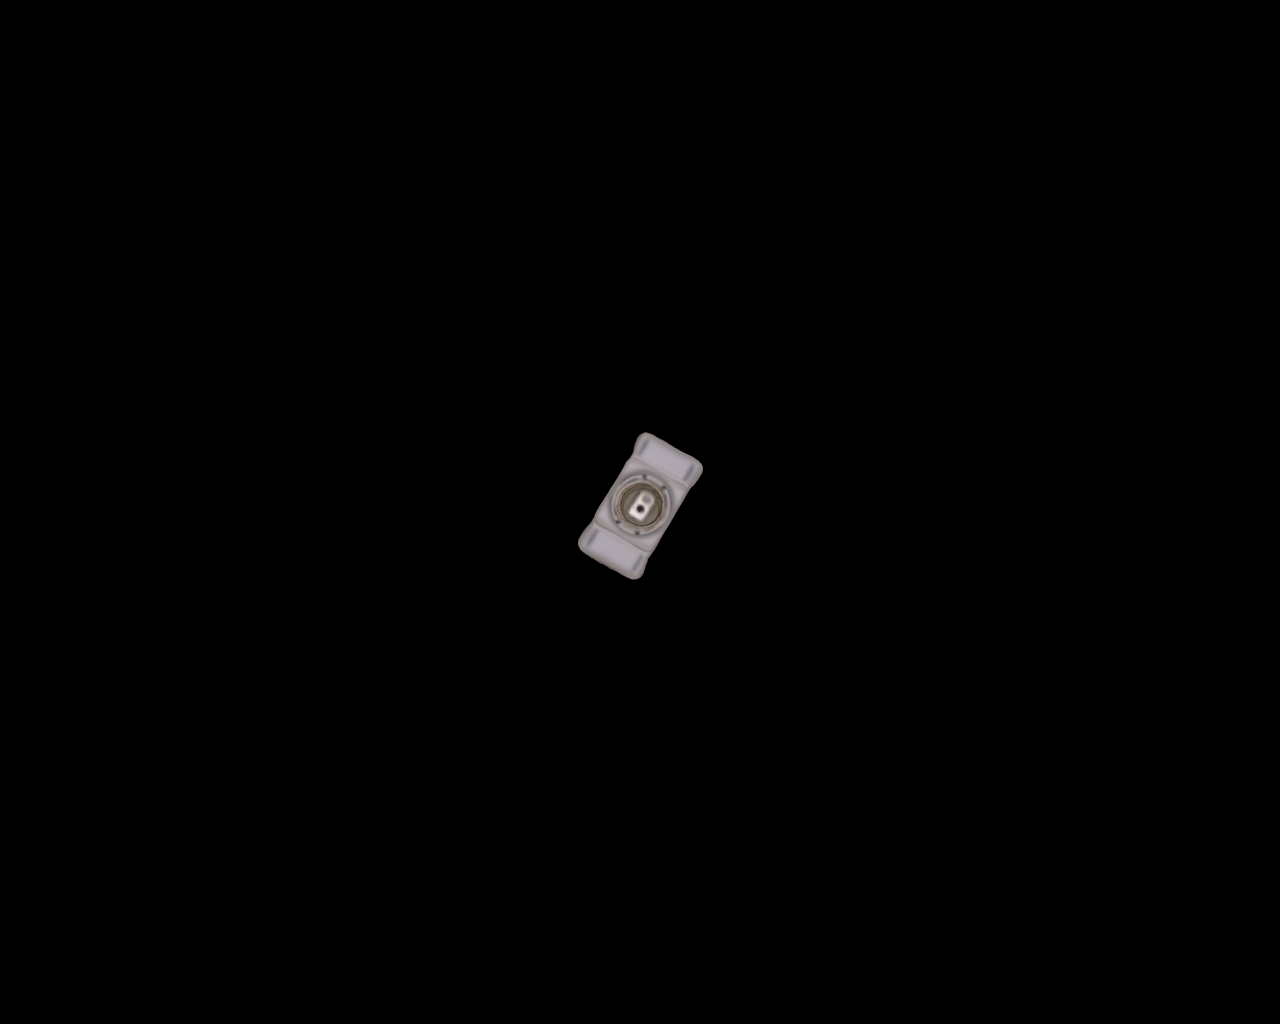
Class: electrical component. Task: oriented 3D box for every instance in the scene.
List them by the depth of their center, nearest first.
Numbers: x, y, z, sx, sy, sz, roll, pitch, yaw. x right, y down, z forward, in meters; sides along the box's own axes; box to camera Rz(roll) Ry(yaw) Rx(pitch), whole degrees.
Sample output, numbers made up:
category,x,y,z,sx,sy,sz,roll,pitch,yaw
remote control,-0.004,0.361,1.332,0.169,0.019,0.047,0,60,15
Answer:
category,x,y,z,sx,sy,sz,roll,pitch,yaw
electrical component,0.001,-0.003,0.650,0.042,0.081,0.063,32,-4,2
